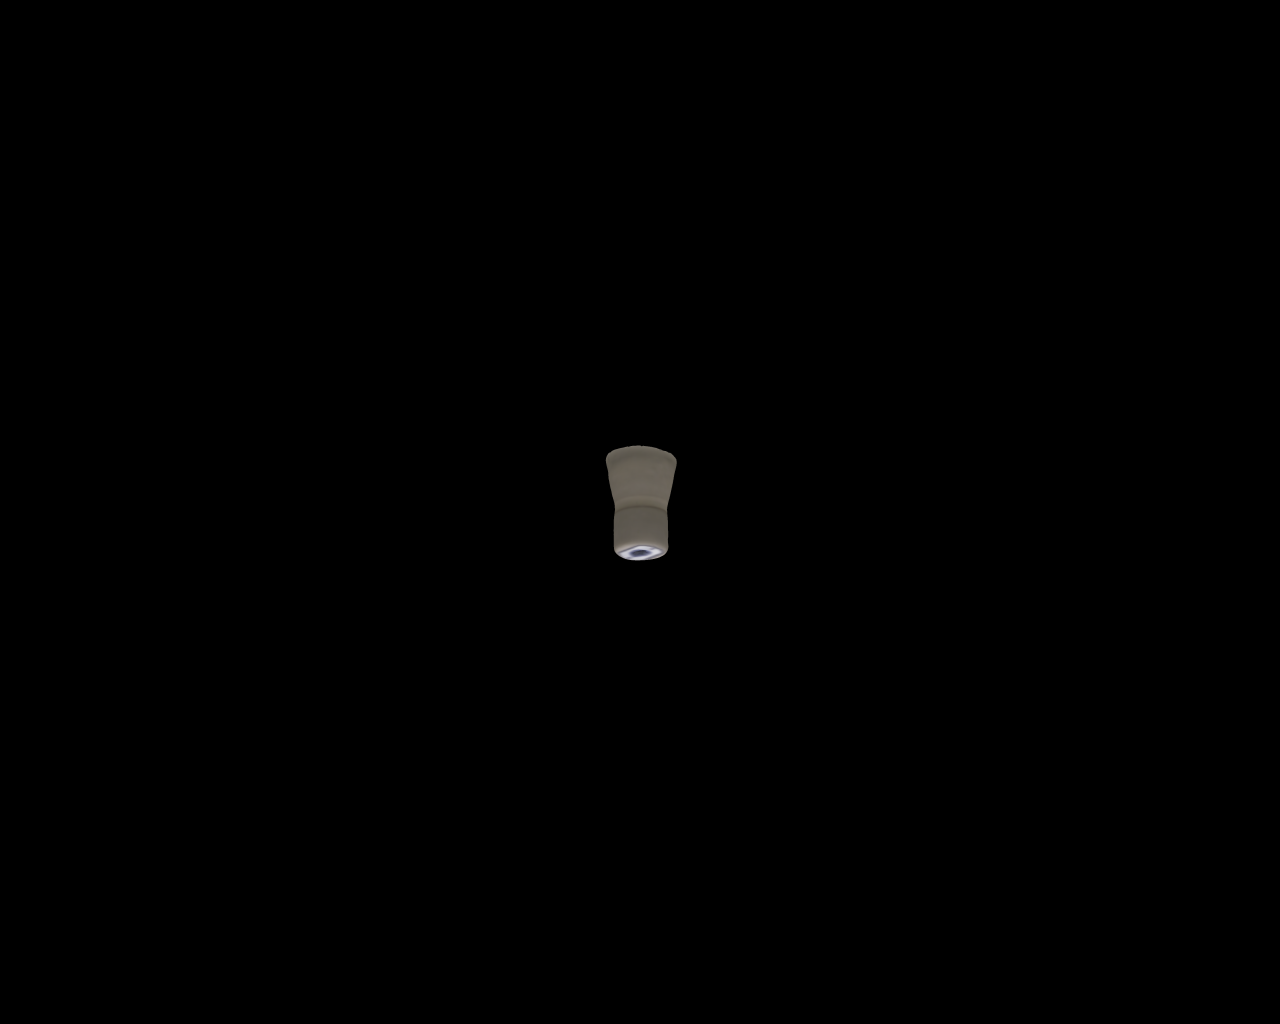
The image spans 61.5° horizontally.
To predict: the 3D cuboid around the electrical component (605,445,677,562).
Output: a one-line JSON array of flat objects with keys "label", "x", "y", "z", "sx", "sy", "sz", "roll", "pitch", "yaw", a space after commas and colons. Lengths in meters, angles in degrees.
[{"label": "electrical component", "x": 0.001, "y": -0.003, "z": 0.650, "sx": 0.044, "sy": 0.065, "sz": 0.044, "roll": 0, "pitch": -22, "yaw": 0}]
